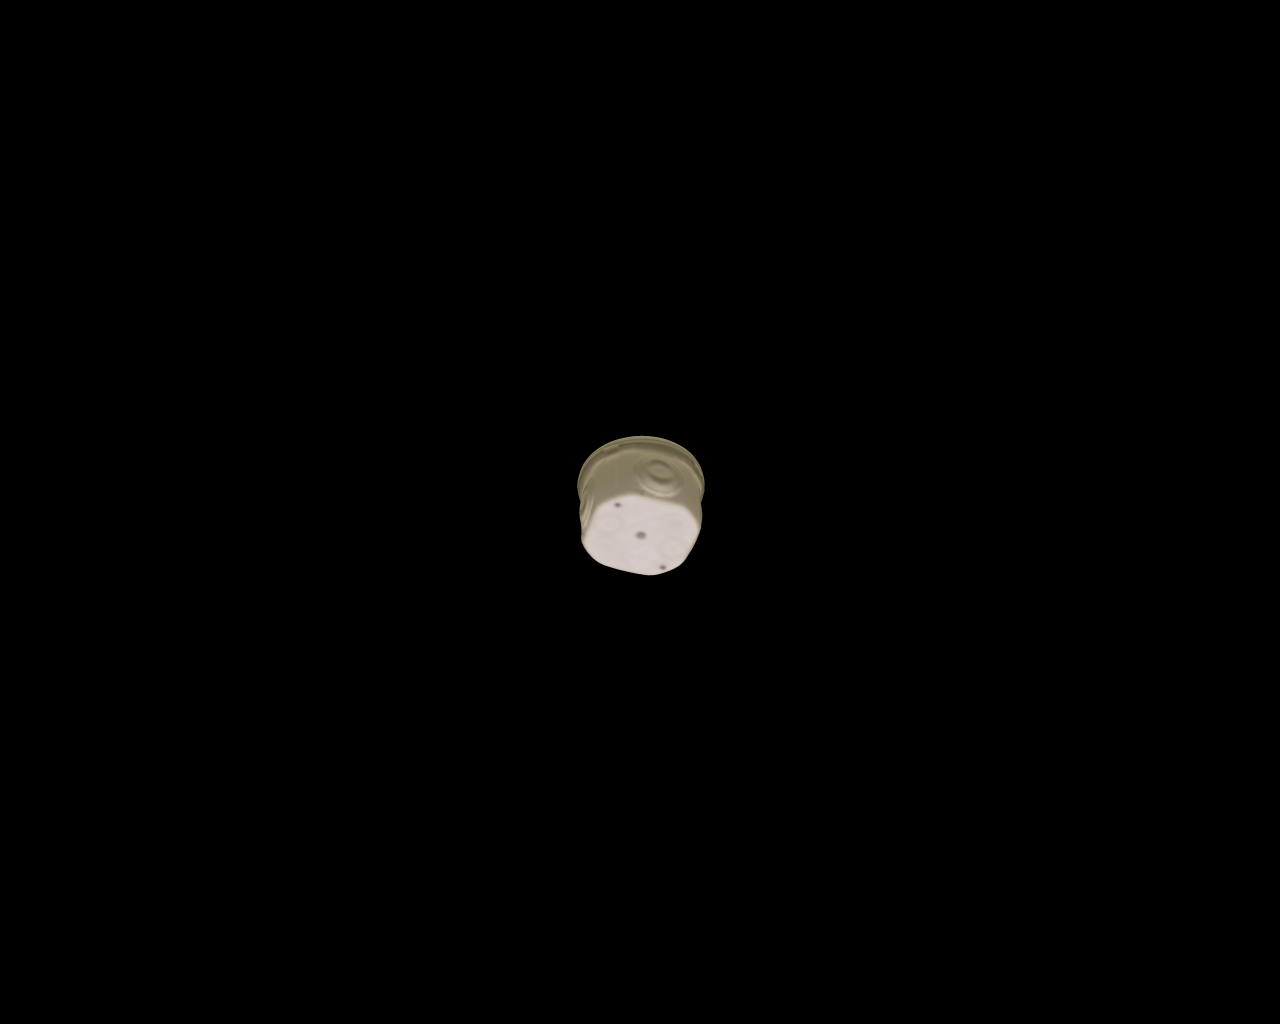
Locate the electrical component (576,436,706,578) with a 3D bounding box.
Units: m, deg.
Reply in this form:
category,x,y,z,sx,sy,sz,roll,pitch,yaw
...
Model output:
category,x,y,z,sx,sy,sz,roll,pitch,yaw
electrical component,0.001,-0.003,0.650,0.080,0.080,0.051,0,44,0
